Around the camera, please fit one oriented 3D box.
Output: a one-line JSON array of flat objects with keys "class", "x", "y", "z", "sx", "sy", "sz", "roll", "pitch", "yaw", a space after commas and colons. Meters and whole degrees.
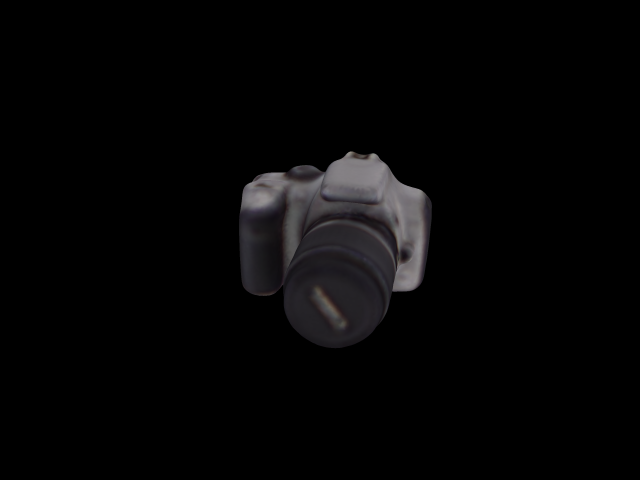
[{"class": "camera", "x": 0.004, "y": 0.001, "z": 0.400, "sx": 0.143, "sy": 0.101, "sz": 0.137, "roll": 5, "pitch": 28, "yaw": 10}]
